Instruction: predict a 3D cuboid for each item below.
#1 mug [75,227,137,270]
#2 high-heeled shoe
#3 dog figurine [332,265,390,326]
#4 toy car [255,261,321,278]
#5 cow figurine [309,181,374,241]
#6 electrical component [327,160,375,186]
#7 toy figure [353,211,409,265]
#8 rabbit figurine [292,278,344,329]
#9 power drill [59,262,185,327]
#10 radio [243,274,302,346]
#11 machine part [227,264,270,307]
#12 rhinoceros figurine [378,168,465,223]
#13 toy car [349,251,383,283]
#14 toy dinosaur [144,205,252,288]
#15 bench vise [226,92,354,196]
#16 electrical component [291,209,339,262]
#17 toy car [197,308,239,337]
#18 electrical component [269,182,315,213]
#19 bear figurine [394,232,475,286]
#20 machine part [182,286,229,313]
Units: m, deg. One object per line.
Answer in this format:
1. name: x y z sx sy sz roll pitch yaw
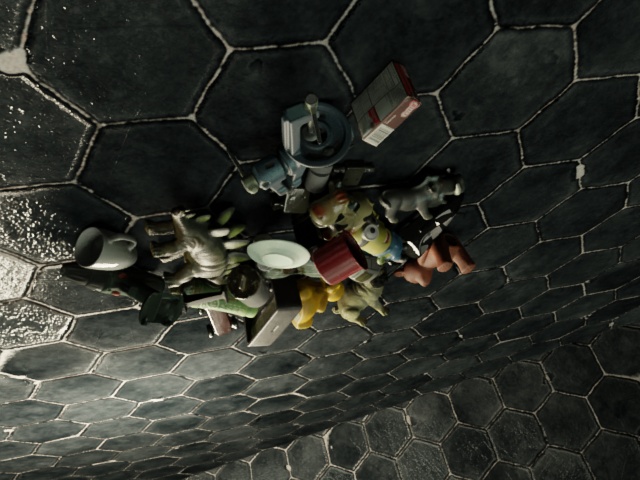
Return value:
1. mug: -0.416 0.017 1.085 0.109 0.081 0.107 -30 158 16
2. high-heeled shoe: 0.271 -0.041 1.326 0.145 0.086 0.248 -43 172 -14
3. dog figurine: 0.107 0.135 1.491 0.172 0.121 0.190 -25 139 -6
4. toy car: -0.057 0.058 1.295 0.202 0.056 0.073 -1 150 6
5. cow figurine: 0.047 -0.062 1.107 0.127 0.085 0.195 -45 162 30
6. electrical component: 0.064 -0.135 1.098 0.094 0.021 0.063 -5 148 -18
7. toy figure: 0.134 0.003 1.272 0.089 0.082 0.180 -37 134 24
8. rabbit figurine: -0.005 0.136 1.447 0.173 0.122 0.162 -12 142 -34
9. power drill: -0.405 0.111 1.140 0.208 0.086 0.232 16 179 35
10. radio: -0.132 0.175 1.405 0.073 0.131 0.229 5 144 -29
11. machine part: -0.162 0.108 1.237 0.079 0.079 0.243 -15 165 -1
12. rhinoceros figurine: 0.221 -0.104 1.178 0.190 0.073 0.112 -11 138 -3
13. toy car: 0.102 0.052 1.340 0.161 0.103 0.109 16 136 -44
14. toy dinosaur: -0.245 0.029 1.151 0.199 0.105 0.471 -15 160 -9
15. bench vise: -0.039 -0.164 0.890 0.224 0.129 0.240 -19 168 -8
16. electrical component: -0.002 -0.004 1.191 0.058 0.115 0.134 -27 146 22
17. toy car: -0.278 0.201 1.460 0.089 0.053 0.202 -21 147 -12
18. electrical component: -0.058 -0.086 1.105 0.102 0.045 0.078 -7 126 -18
19. bear figurine: 0.297 0.073 1.437 0.120 0.132 0.195 9 135 -32
20. machine part: -0.283 0.138 1.243 0.139 0.039 0.084 -10 -171 -6
